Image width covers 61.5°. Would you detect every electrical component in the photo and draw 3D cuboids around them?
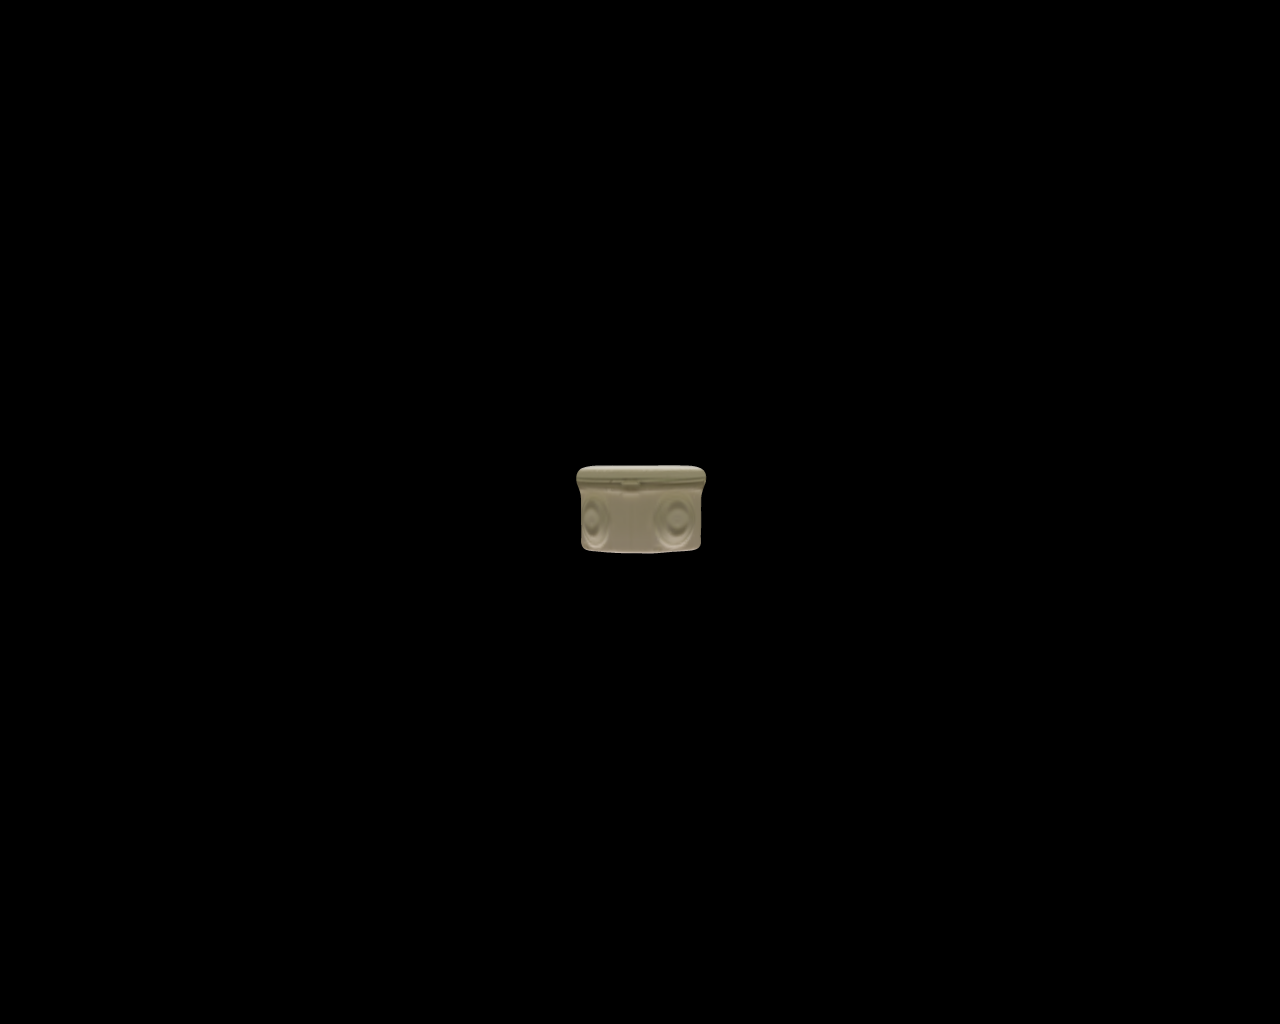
[{"bbox_3d":[0.001,-0.003,0.650,0.080,0.051,0.080,0,2,0],"label":"electrical component"}]
